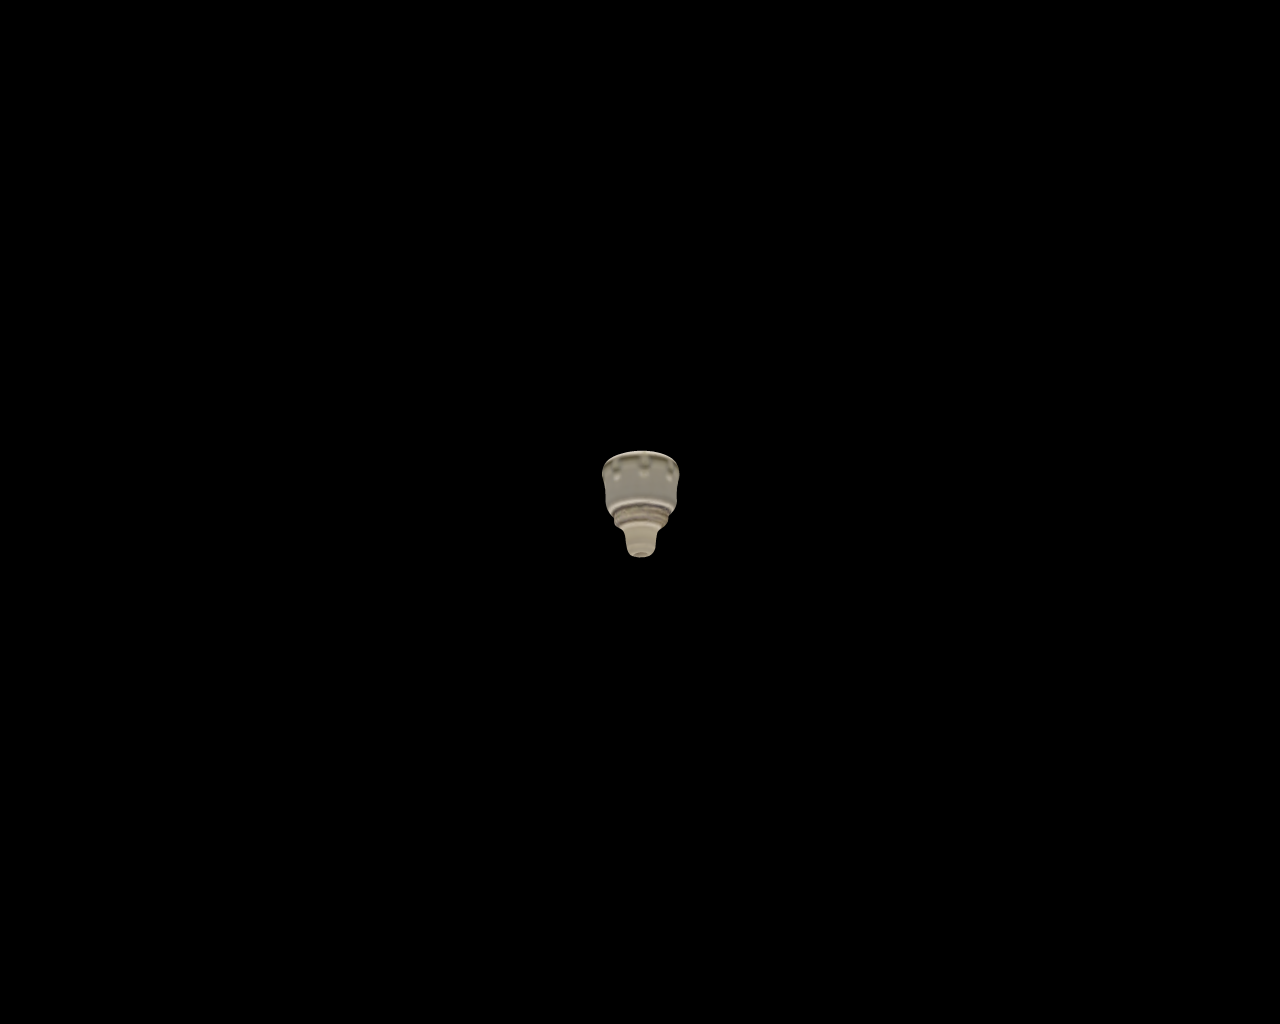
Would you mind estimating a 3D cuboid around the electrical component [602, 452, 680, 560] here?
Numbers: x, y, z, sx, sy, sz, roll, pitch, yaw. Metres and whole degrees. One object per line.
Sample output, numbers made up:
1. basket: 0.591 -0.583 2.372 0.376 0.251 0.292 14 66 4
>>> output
1. electrical component: 0.001 -0.003 0.650 0.048 0.062 0.048 0 -18 0
